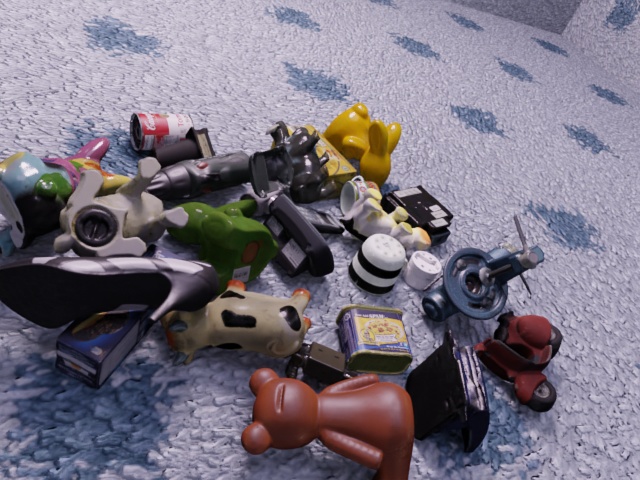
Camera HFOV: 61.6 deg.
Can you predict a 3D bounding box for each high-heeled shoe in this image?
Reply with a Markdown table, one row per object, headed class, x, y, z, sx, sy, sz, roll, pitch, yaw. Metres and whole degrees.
| class | x | y | z | sx | sy | sz | roll | pitch | yaw |
| --- | --- | --- | --- | --- | --- | --- | --- | --- | --- |
| high-heeled shoe | -0.250 | 0.042 | 0.639 | 0.249 | 0.086 | 0.145 | 13 | 24 | 7 |

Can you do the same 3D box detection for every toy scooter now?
| class | x | y | z | sx | sy | sz | roll | pitch | yaw |
| --- | --- | --- | --- | --- | --- | --- | --- | --- | --- |
| toy scooter | 0.314 | 0.176 | 0.865 | 0.135 | 0.075 | 0.184 | 26 | 42 | 6 |

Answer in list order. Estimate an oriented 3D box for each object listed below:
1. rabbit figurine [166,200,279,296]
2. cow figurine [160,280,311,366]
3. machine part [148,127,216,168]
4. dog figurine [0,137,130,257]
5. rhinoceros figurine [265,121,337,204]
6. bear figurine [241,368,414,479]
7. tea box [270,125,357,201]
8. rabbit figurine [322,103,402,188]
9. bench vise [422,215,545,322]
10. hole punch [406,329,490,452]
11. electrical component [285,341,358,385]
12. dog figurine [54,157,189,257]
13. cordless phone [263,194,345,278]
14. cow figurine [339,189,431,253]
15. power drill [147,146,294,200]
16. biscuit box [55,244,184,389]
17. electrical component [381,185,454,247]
| class | x | y | z | sx | sy | sz | roll | pitch | yaw |
| --- | --- | --- | --- | --- | --- | --- | --- | --- | --- |
| rabbit figurine | -0.156 | -0.018 | 0.824 | 0.170 | 0.121 | 0.159 | 28 | 32 | 30 |
| cow figurine | -0.116 | 0.111 | 0.703 | 0.195 | 0.085 | 0.127 | 8 | 26 | 7 |
| machine part | -0.248 | -0.155 | 0.970 | 0.039 | 0.084 | 0.139 | -1 | 22 | 46 |
| dog figurine | -0.357 | -0.080 | 0.753 | 0.219 | 0.192 | 0.108 | -42 | 107 | -45 |
| rhinoceros figurine | -0.040 | -0.145 | 0.994 | 0.112 | 0.073 | 0.190 | -26 | 59 | 8 |
| bear figurine | 0.010 | 0.225 | 0.640 | 0.196 | 0.131 | 0.120 | -1 | 40 | -2 |
| tea box | -0.017 | -0.159 | 1.095 | 0.098 | 0.068 | 0.170 | -12 | 51 | -36 |
| rabbit figurine | 0.104 | -0.197 | 1.158 | 0.122 | 0.162 | 0.173 | -5 | 63 | -49 |
| bench vise | 0.286 | 0.054 | 0.879 | 0.224 | 0.240 | 0.129 | -17 | 77 | -23 |
| hole punch | 0.188 | 0.212 | 0.730 | 0.092 | 0.115 | 0.142 | 23 | 37 | -14 |
| electrical component | -0.001 | 0.176 | 0.729 | 0.102 | 0.045 | 0.078 | 22 | 9 | -6 |
| dog figurine | -0.284 | -0.018 | 0.734 | 0.172 | 0.190 | 0.121 | -19 | 88 | -32 |
| cordless phone | -0.001 | -0.003 | 0.922 | 0.184 | 0.088 | 0.147 | 4 | 38 | -52 |
| cow figurine | 0.121 | -0.013 | 0.986 | 0.167 | 0.098 | 0.068 | 33 | 31 | -21 |
| power drill | -0.163 | -0.102 | 0.891 | 0.207 | 0.086 | 0.232 | -6 | 12 | 36 |
| biscuit box | -0.247 | 0.089 | 0.690 | 0.063 | 0.059 | 0.203 | 25 | 38 | 3 |
| electrical component | 0.198 | -0.045 | 1.079 | 0.115 | 0.058 | 0.134 | -14 | 51 | -35 |
